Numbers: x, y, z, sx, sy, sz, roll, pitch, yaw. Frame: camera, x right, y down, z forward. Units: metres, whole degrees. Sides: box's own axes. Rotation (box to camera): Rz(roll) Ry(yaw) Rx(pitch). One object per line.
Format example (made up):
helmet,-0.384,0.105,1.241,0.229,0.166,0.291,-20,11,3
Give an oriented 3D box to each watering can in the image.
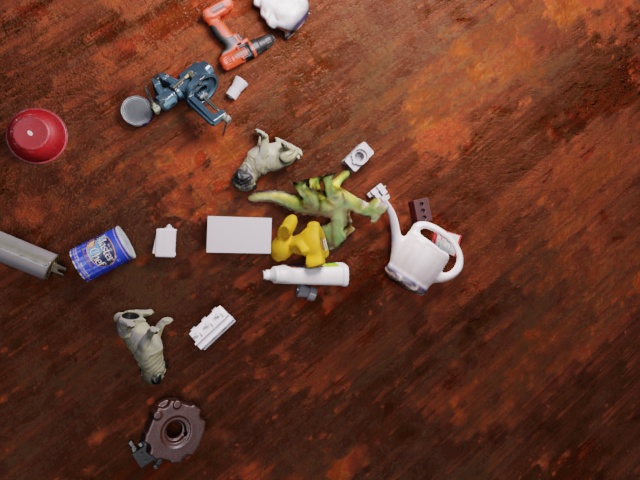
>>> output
watering can,0.282,0.032,1.624,0.347,0.104,0.224,33,92,-4

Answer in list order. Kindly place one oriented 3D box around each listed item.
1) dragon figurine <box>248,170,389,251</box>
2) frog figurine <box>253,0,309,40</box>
dragon figurine,0.005,-0.080,1.580,0.410,0.123,0.241,-14,99,4
frog figurine,-0.117,-0.702,1.552,0.158,0.125,0.136,38,102,-22
